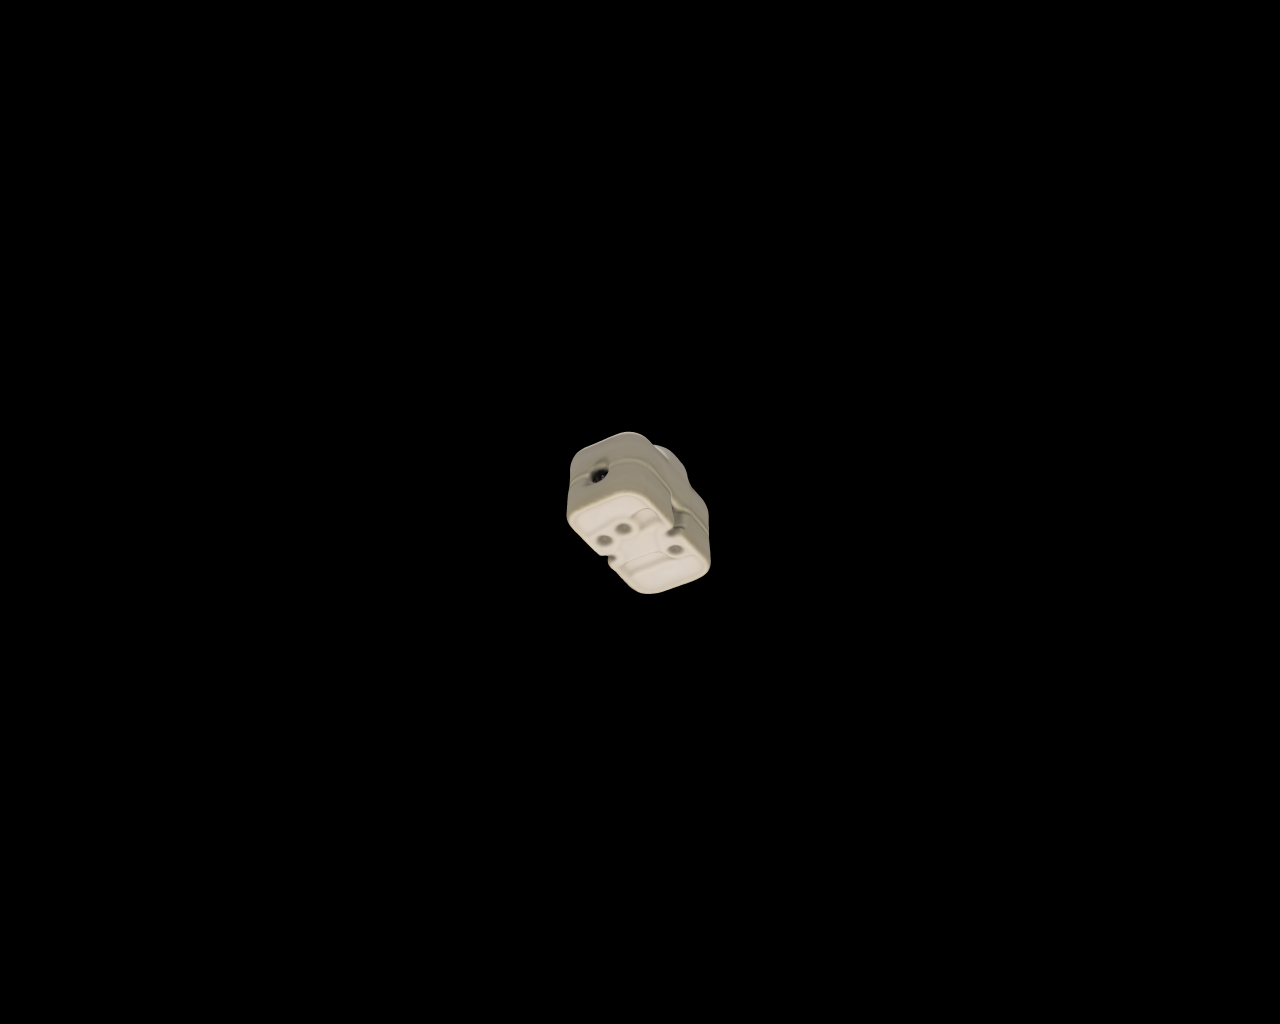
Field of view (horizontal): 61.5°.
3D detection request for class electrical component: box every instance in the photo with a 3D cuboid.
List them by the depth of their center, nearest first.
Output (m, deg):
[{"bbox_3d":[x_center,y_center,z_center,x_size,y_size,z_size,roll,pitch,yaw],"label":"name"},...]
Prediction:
[{"bbox_3d":[0.001,-0.003,0.650,0.053,0.059,0.095,-22,-45,24],"label":"electrical component"}]
